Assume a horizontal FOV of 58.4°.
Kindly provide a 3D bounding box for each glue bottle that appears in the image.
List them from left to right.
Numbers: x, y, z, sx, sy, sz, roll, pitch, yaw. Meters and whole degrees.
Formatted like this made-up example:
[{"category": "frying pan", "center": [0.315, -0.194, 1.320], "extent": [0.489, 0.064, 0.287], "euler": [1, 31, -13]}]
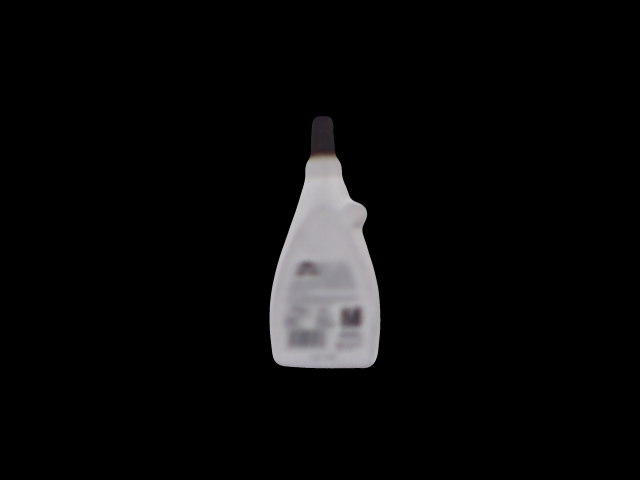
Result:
[{"category": "glue bottle", "center": [0.004, 0.001, 0.400], "extent": [0.078, 0.173, 0.037], "euler": [0, 7, 4]}]
